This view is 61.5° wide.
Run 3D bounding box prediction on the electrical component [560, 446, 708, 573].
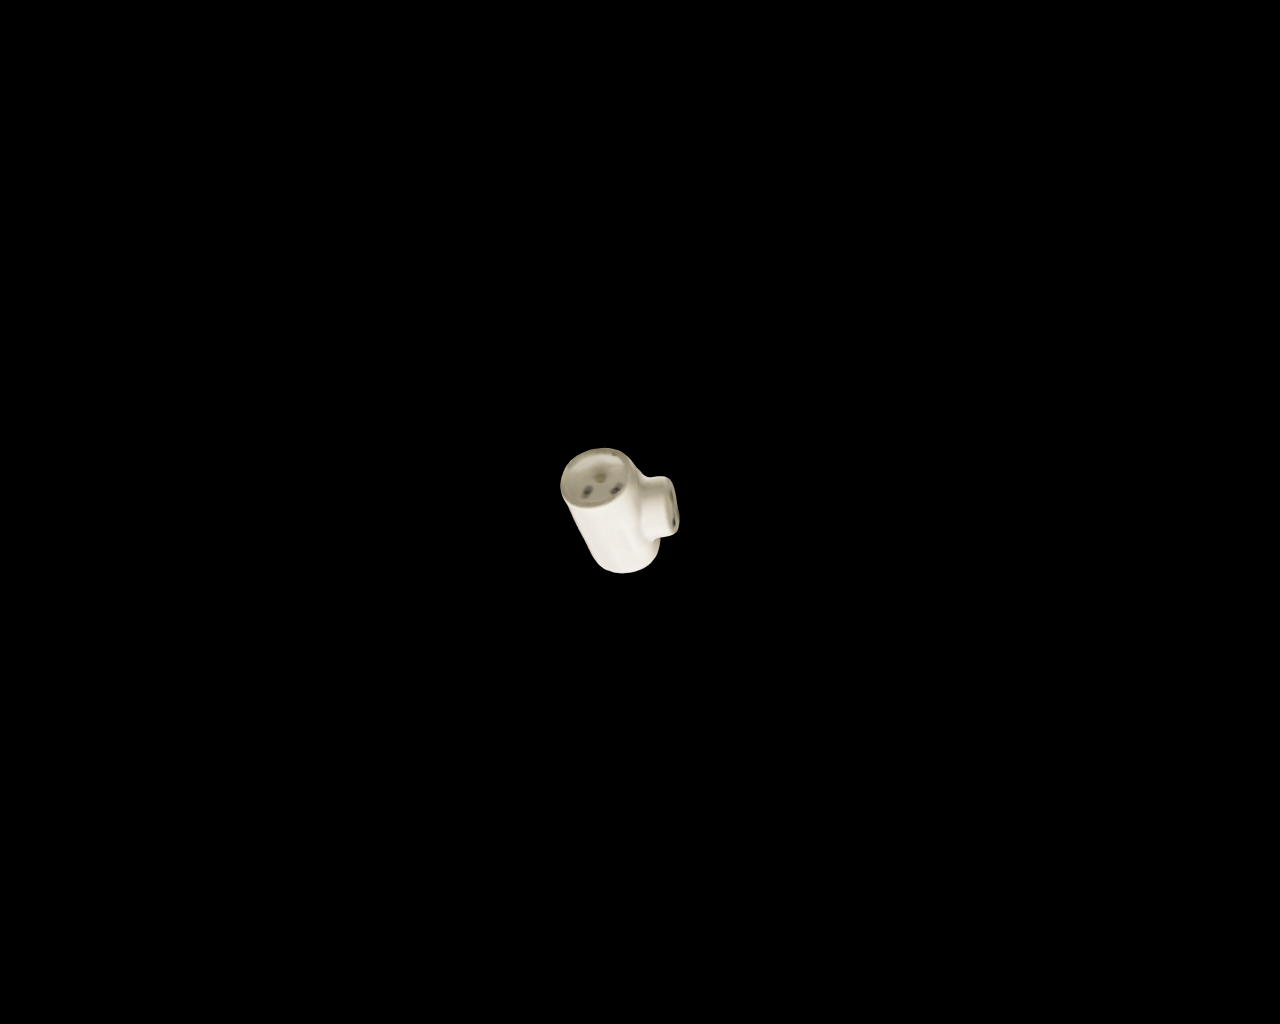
[{"bbox_3d":[0.001,-0.003,0.650,0.079,0.043,0.077,-8,-35,11],"label":"electrical component"}]
